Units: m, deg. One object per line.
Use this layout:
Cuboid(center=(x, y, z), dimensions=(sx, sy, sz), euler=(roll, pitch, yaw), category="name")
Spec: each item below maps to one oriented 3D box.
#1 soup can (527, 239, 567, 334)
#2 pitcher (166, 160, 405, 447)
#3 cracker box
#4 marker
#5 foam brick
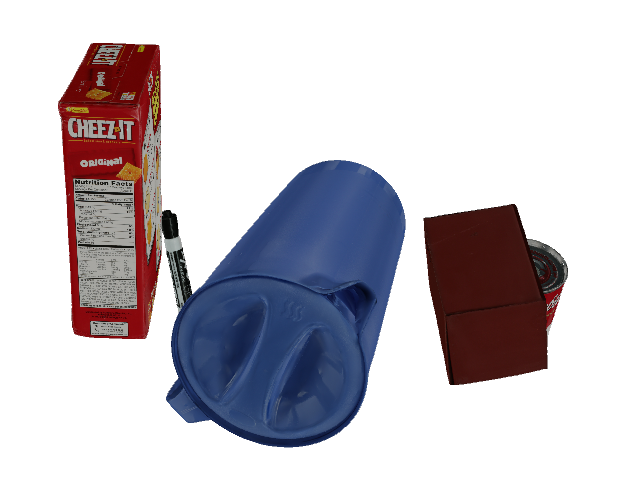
Cuboid(center=(0.170, 0.058, 0.930), dimensions=(0.068, 0.102, 0.068), euler=(3, 41, -3), category="soup can")
Cuboid(center=(-0.016, 0.036, 0.796), dimensions=(0.149, 0.145, 0.242), euler=(9, 27, 11), category="pitcher")
Cuboid(center=(-0.179, -0.046, 0.929), dimensions=(0.072, 0.214, 0.164), euler=(1, 27, -4), category="cracker box")
Cuboid(center=(-0.150, 0.026, 1.123), dimensions=(0.020, 0.121, 0.020), euler=(-8, 19, 3), category="marker")
Cuboid(center=(0.085, 0.027, 0.555), dimensions=(0.051, 0.053, 0.078), euler=(-8, 41, 3), category="foam brick")
